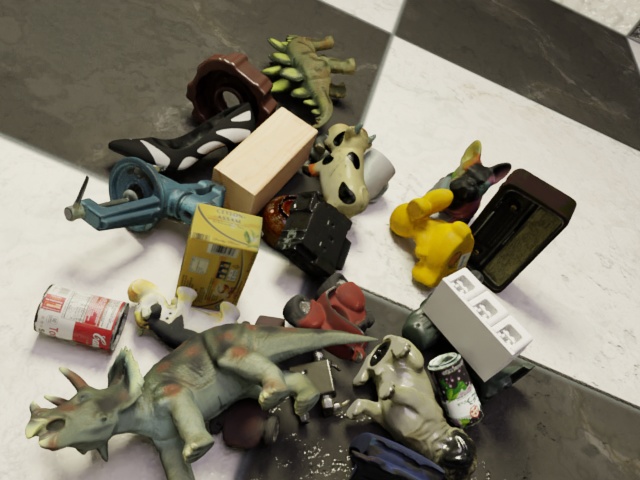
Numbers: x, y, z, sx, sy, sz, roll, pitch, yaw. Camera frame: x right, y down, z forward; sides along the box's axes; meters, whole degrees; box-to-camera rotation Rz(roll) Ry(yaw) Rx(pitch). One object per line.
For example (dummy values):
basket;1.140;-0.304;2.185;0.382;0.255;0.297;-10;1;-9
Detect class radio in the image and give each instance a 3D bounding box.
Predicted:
radio;0.359;-0.016;1.021;0.131;0.229;0.073;39;46;12

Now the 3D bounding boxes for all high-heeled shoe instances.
high-heeled shoe;-0.237;-0.196;0.957;0.248;0.145;0.086;7;14;-30

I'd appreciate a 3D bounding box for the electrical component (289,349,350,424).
electrical component;-0.003;0.214;0.790;0.078;0.045;0.102;-19;54;-3

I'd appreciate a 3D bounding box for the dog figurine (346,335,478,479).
dog figurine;0.154;0.248;0.807;0.190;0.121;0.172;38;48;-10

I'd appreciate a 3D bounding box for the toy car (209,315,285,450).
toy car;-0.089;0.196;0.758;0.089;0.053;0.202;6;46;6

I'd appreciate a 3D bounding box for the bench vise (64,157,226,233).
bench vise;-0.266;-0.051;0.829;0.224;0.128;0.240;37;29;19

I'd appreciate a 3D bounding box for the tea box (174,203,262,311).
tea box;-0.152;0.032;0.789;0.098;0.169;0.068;14;49;-15

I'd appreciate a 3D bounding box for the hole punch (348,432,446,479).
hole punch;0.095;0.304;0.711;0.142;0.115;0.092;29;37;0

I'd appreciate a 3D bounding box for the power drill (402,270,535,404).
power drill;0.268;0.162;0.931;0.232;0.086;0.207;-21;67;-35

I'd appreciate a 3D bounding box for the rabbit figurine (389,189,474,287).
rabbit figurine;0.197;-0.017;1.022;0.122;0.162;0.173;-24;46;-26

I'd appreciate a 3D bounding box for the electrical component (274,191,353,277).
electrical component;-0.002;-0.003;0.918;0.134;0.058;0.115;38;65;-41

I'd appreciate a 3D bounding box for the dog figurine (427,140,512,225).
dog figurine;0.296;-0.109;1.081;0.108;0.219;0.191;42;48;9

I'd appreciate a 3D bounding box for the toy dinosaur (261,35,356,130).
toy dinosaur;-0.027;-0.380;1.240;0.198;0.105;0.472;-5;41;-19

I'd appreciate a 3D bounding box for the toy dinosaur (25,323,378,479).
toy dinosaur;-0.136;0.171;0.672;0.405;0.131;0.192;-24;54;-32

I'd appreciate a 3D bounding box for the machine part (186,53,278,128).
machine part;-0.170;-0.271;1.043;0.179;0.179;0.056;29;42;1

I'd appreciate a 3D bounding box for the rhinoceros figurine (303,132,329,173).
rhinoceros figurine;-0.004;-0.192;1.123;0.190;0.073;0.112;27;35;2

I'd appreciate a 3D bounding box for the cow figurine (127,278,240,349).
cow figurine;-0.204;0.120;0.764;0.167;0.068;0.098;20;53;-6

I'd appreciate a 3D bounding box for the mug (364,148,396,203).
mug;0.092;-0.116;1.086;0.107;0.109;0.081;-47;50;-9

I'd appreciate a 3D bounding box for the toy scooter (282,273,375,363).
toy scooter;0.033;0.125;0.833;0.135;0.075;0.184;40;26;17

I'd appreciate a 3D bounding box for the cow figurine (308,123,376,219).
cow figurine;0.048;-0.136;1.009;0.085;0.127;0.195;29;46;-52
